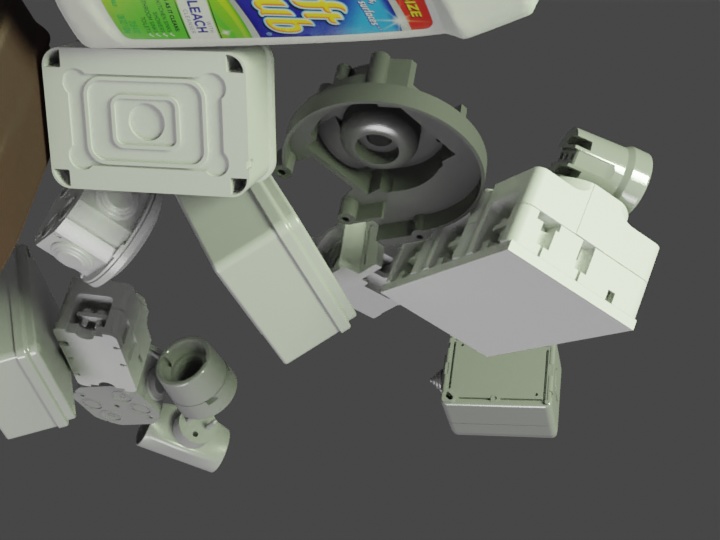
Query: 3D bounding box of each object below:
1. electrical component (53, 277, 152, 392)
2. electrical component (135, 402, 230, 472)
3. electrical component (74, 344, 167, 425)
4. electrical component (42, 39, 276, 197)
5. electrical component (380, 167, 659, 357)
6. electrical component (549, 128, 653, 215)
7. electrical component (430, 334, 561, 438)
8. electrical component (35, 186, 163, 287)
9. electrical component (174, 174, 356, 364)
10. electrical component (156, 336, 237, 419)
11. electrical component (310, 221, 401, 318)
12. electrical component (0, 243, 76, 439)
[{"bbox_3d":[-0.199,0.048,0.844,0.050,0.055,0.089,7,146,6],"label":"electrical component"},{"bbox_3d":[-0.157,0.148,0.992,0.077,0.043,0.079,25,144,-19],"label":"electrical component"},{"bbox_3d":[-0.201,0.094,0.917,0.080,0.051,0.080,8,146,5],"label":"electrical component"},{"bbox_3d":[-0.104,-0.084,0.577,0.113,0.057,0.078,4,109,11],"label":"electrical component"},{"bbox_3d":[0.092,-0.003,0.643,0.089,0.061,0.150,31,159,-17],"label":"electrical component"},{"bbox_3d":[0.136,-0.056,0.611,0.046,0.040,0.040,22,145,-8],"label":"electrical component"},{"bbox_3d":[0.102,0.089,0.814,0.096,0.061,0.061,-1,144,17],"label":"electrical component"},{"bbox_3d":[-0.168,-0.033,0.695,0.051,0.080,0.080,35,140,-24],"label":"electrical component"},{"bbox_3d":[-0.062,-0.016,0.657,0.056,0.108,0.108,-32,139,-2],"label":"electrical component"},{"bbox_3d":[-0.136,0.088,0.888,0.055,0.055,0.047,-4,140,21],"label":"electrical component"},{"bbox_3d":[0.000,0.000,0.730,0.064,0.042,0.081,29,143,-28],"label":"electrical component"},{"bbox_3d":[-0.261,0.054,0.814,0.056,0.108,0.108,-15,144,-6],"label":"electrical component"}]
